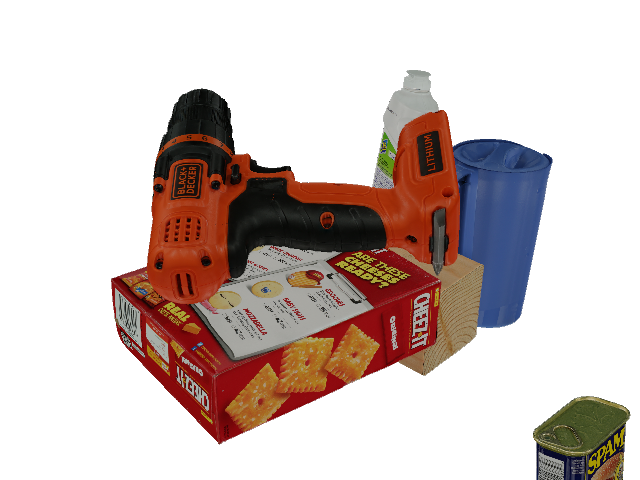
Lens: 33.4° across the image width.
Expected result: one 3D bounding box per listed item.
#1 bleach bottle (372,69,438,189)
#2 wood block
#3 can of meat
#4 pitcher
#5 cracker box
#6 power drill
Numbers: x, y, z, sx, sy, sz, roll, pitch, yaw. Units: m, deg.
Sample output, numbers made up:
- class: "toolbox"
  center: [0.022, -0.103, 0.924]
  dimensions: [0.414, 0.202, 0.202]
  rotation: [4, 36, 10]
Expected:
- class: "bleach bottle"
  center: [0.100, -0.070, 1.242]
  dimensions: [0.068, 0.251, 0.103]
  rotation: [-2, 23, -22]
- class: "wood block"
  center: [0.050, 0.039, 1.070]
  dimensions: [0.206, 0.091, 0.090]
  rotation: [26, 40, 34]
- class: "can of meat"
  center: [0.238, 0.203, 0.976]
  dimensions: [0.058, 0.084, 0.101]
  rotation: [14, 26, 39]
- class: "pitcher"
  center: [0.224, -0.006, 1.444]
  dimensions: [0.149, 0.243, 0.145]
  rotation: [4, 23, 4]
- class: "cracker box"
  center: [-0.036, 0.060, 0.862]
  dimensions: [0.213, 0.072, 0.164]
  rotation: [-20, 35, -31]
- class: "power drill"
  center: [-0.012, -0.038, 0.665]
  dimensions: [0.187, 0.057, 0.184]
  rotation: [-4, 43, 3]
